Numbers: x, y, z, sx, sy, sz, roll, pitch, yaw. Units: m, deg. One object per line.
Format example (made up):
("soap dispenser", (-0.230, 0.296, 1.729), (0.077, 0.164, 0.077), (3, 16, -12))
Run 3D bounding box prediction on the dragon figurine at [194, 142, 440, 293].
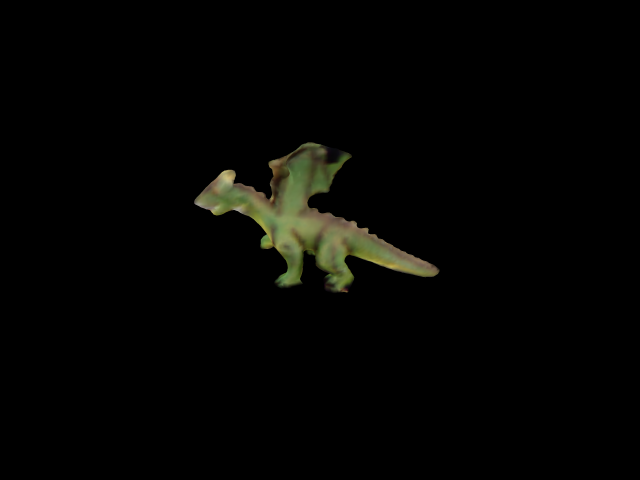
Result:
("dragon figurine", (0.003, -0.043, 0.850), (0.410, 0.237, 0.125), (2, 37, 2))
